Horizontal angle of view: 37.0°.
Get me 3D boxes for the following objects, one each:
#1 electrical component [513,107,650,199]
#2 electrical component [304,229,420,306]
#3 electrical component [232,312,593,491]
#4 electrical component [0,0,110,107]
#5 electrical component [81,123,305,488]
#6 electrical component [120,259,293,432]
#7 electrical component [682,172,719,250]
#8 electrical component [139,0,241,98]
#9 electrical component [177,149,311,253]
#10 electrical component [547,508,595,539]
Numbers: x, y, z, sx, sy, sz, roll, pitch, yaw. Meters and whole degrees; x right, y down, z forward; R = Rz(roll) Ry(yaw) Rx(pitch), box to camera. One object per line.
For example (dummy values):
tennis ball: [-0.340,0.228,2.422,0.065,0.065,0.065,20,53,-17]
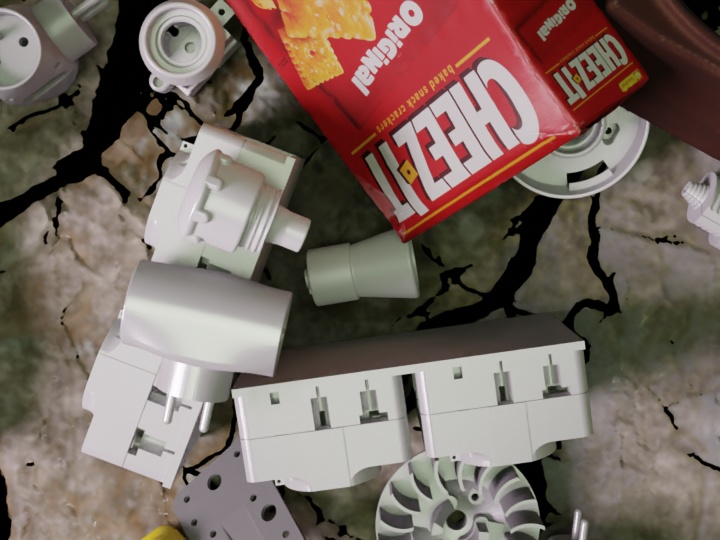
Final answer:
electrical component: [0.121,-0.093,0.632,0.099,0.064,0.099,2,109,5]
electrical component: [0.000,0.000,0.642,0.065,0.044,0.044,-10,96,6]
electrical component: [0.029,0.074,0.616,0.186,0.105,0.060,-8,96,1]
electrical component: [-0.176,-0.131,0.609,0.079,0.077,0.043,-35,94,3]
electrical component: [-0.095,0.013,0.610,0.060,0.105,0.186,21,95,-2]
electrical component: [-0.080,0.041,0.536,0.077,0.043,0.079,13,96,-1]
electrical component: [0.228,-0.029,0.637,0.081,0.043,0.043,29,95,-3]
electrical component: [-0.100,-0.130,0.620,0.048,0.055,0.066,44,94,-4]
electrical component: [-0.056,-0.028,0.530,0.062,0.048,0.048,22,95,-9]
electrical component: [0.128,0.183,0.641,0.043,0.077,0.079,6,96,0]
